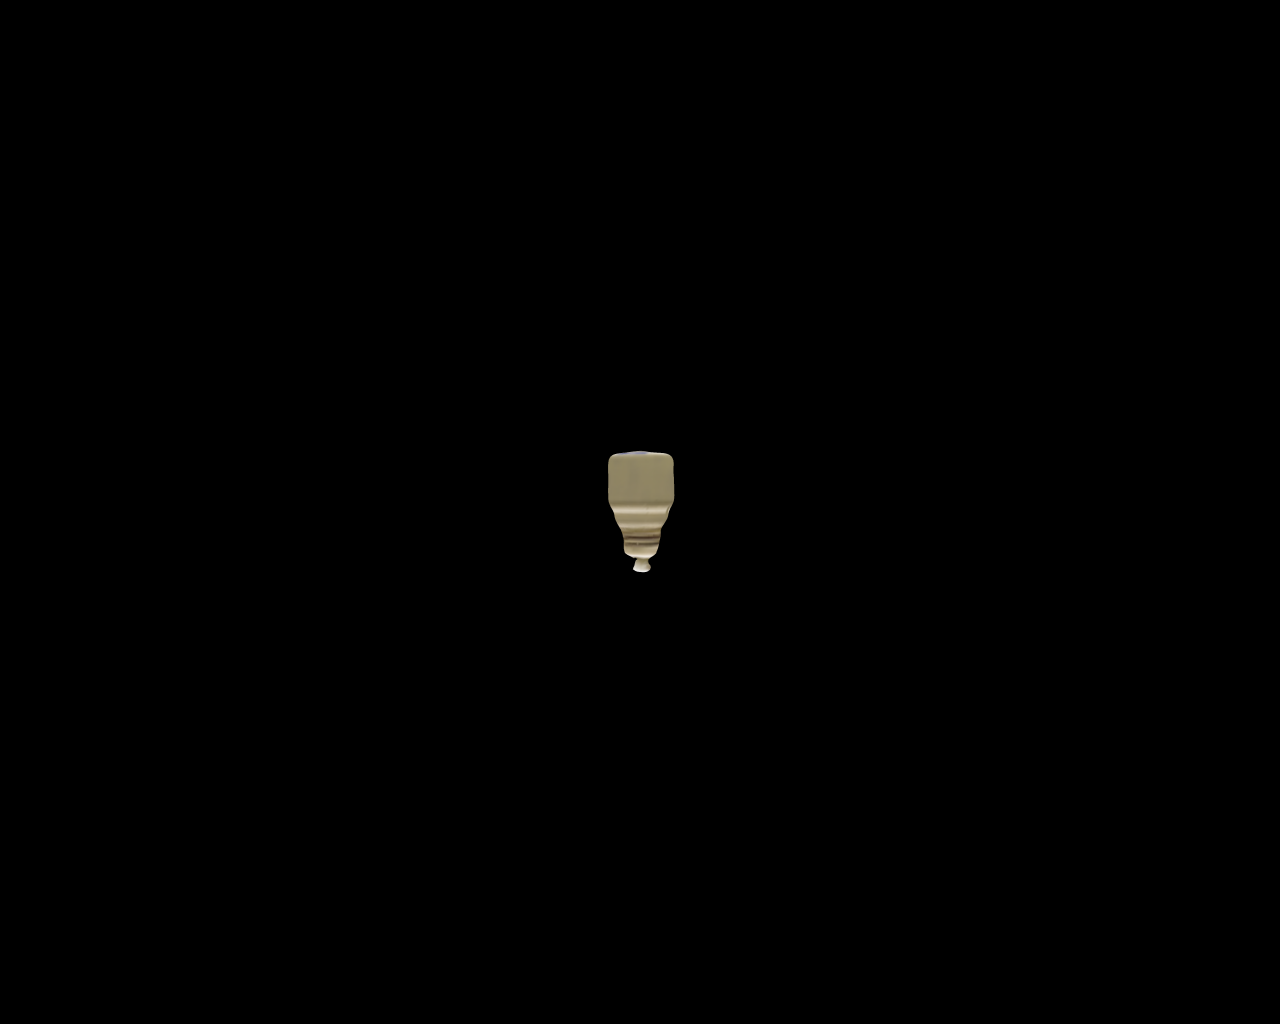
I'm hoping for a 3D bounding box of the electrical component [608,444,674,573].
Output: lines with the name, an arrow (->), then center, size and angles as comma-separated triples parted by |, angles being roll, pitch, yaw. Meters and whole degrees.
electrical component -> 0.001, -0.003, 0.650 | 0.040, 0.078, 0.040 | 0, 0, 0
